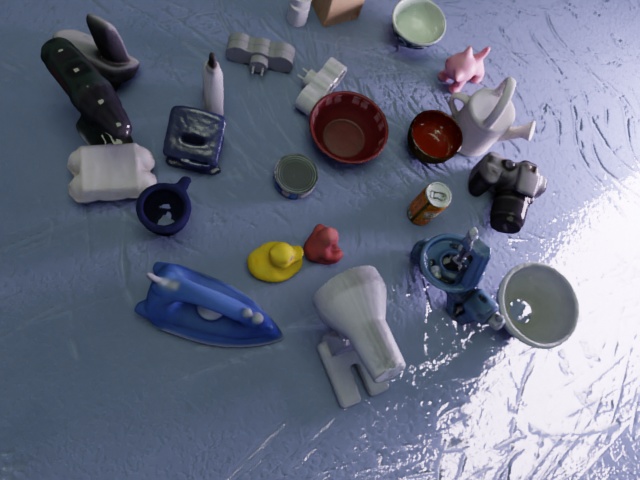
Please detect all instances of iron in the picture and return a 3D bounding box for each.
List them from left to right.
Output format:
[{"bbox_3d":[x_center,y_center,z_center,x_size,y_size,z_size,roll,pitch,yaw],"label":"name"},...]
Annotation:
[{"bbox_3d":[-0.174,0.112,0.960,0.258,0.141,0.119,19,70,-5],"label":"iron"}]

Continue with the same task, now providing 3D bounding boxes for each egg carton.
[{"bbox_3d":[-0.373,-0.119,1.030,0.150,0.069,0.107,-7,74,-13],"label":"egg carton"}]

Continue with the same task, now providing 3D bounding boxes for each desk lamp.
[{"bbox_3d":[0.066,0.163,0.954,0.118,0.213,0.203,-20,78,-16],"label":"desk lamp"}]

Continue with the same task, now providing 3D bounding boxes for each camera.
[{"bbox_3d":[0.378,-0.093,1.156,0.143,0.100,0.137,22,70,-4],"label":"camera"}]

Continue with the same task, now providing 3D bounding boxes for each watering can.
[{"bbox_3d":[0.346,-0.252,1.149,0.173,0.194,0.101,7,72,-9],"label":"watering can"}]

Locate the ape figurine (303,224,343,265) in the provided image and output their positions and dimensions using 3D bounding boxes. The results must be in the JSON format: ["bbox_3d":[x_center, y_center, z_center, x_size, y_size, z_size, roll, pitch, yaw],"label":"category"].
[{"bbox_3d":[0.010,0.004,1.057,0.076,0.092,0.078,-10,75,-14],"label":"ape figurine"}]

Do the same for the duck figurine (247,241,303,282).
[{"bbox_3d":[-0.078,0.032,1.034,0.105,0.086,0.077,-8,75,-13],"label":"duck figurine"}]

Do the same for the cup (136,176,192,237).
[{"bbox_3d":[-0.267,-0.055,1.018,0.091,0.095,0.118,32,70,0],"label":"cup"}]

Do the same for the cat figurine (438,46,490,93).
[{"bbox_3d":[0.311,-0.372,1.220,0.128,0.117,0.067,-33,82,-18],"label":"cat figurine"}]

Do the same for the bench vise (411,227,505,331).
[{"bbox_3d":[0.273,0.057,1.025,0.207,0.219,0.122,36,70,1],"label":"bench vise"}]

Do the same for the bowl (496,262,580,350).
[{"bbox_3d":[0.406,0.130,1.107,0.167,0.074,0.167,3,72,-10],"label":"bowl"}]

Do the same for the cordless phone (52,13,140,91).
[{"bbox_3d":[-0.413,-0.364,1.036,0.147,0.185,0.094,24,70,-3],"label":"cordless phone"}]

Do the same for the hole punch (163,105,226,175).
[{"bbox_3d":[-0.231,-0.185,1.067,0.109,0.091,0.101,12,71,-7],"label":"hole punch"}]

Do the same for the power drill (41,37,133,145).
[{"bbox_3d":[-0.385,-0.226,0.986,0.076,0.208,0.229,-37,83,-19],"label":"power drill"}]

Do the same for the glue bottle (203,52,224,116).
[{"bbox_3d":[-0.200,-0.295,1.064,0.037,0.173,0.078,-7,74,-13],"label":"glue bottle"}]
